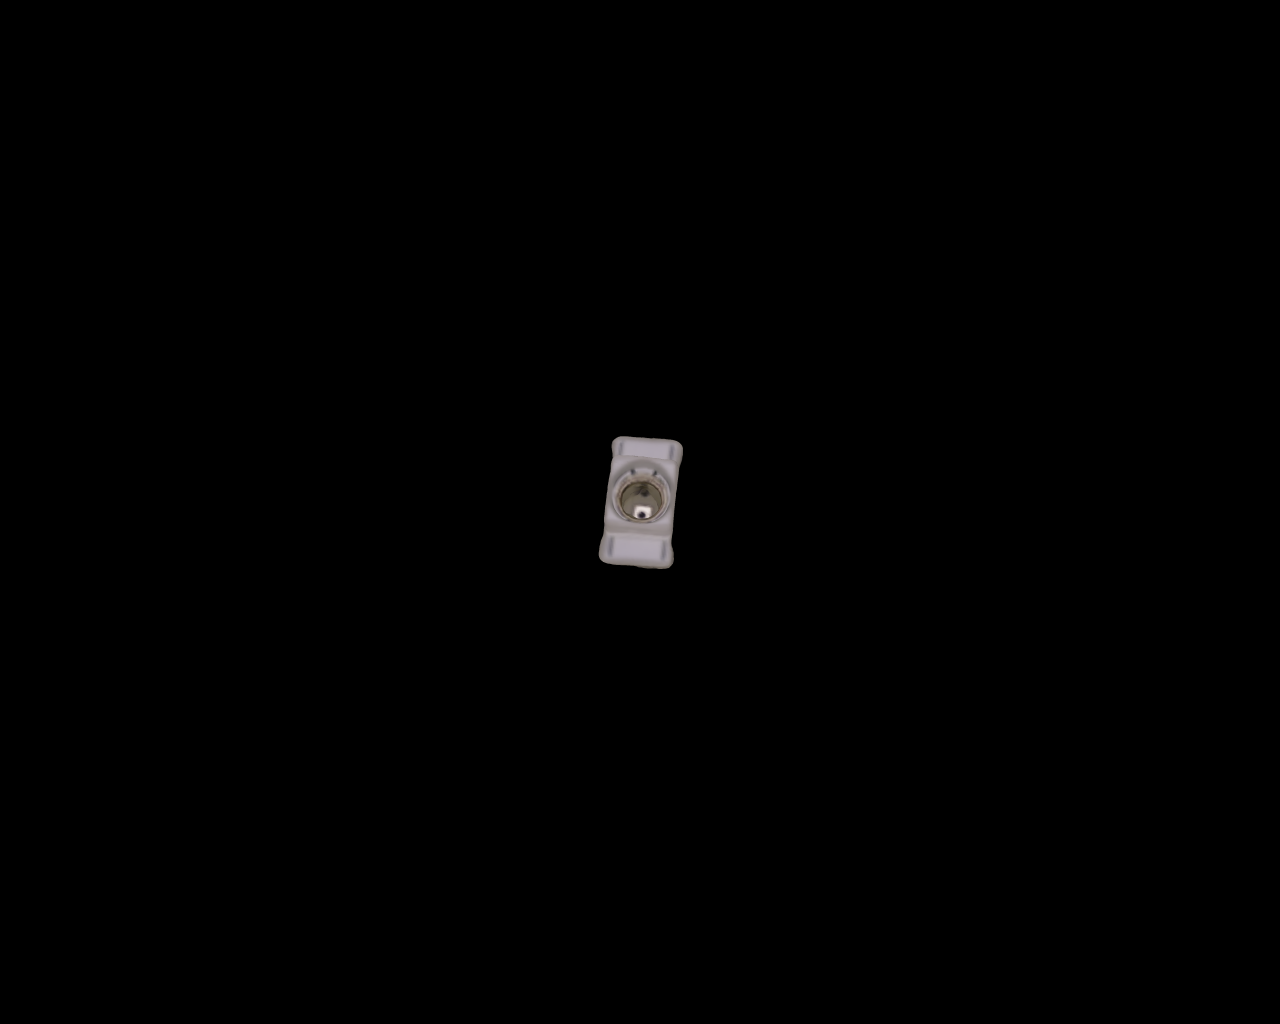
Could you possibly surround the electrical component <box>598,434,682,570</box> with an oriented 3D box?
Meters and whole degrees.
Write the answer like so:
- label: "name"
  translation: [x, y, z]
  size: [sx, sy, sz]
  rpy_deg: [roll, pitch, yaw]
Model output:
- label: "electrical component"
  translation: [0.001, -0.003, 0.650]
  size: [0.042, 0.081, 0.063]
  rpy_deg: [7, -19, 2]
